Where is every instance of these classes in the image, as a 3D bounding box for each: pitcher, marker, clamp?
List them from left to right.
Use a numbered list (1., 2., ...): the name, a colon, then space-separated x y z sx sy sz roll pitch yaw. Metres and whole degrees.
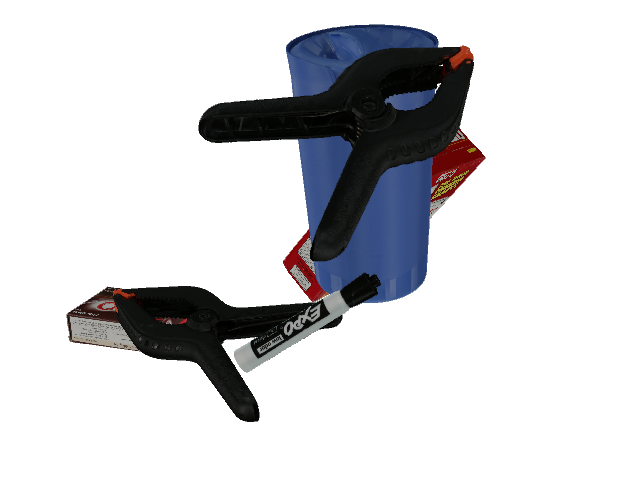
1. clamp: -0.095 0.079 0.975 0.210 0.036 0.164 20 37 29
2. marker: -0.009 0.059 0.780 0.121 0.020 0.020 -32 -6 11
3. clamp: 0.028 -0.059 0.624 0.171 0.120 0.039 -25 -22 -16
4. pitcher: 0.045 -0.074 0.990 0.149 0.243 0.145 -21 31 -31

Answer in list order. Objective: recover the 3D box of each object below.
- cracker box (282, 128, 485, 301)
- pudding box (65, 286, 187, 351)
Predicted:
1. cracker box: 0.071 -0.036 1.250 0.163 0.072 0.214 -23 -22 -50
2. pudding box: -0.209 0.087 1.182 0.114 0.039 0.090 4 17 19
